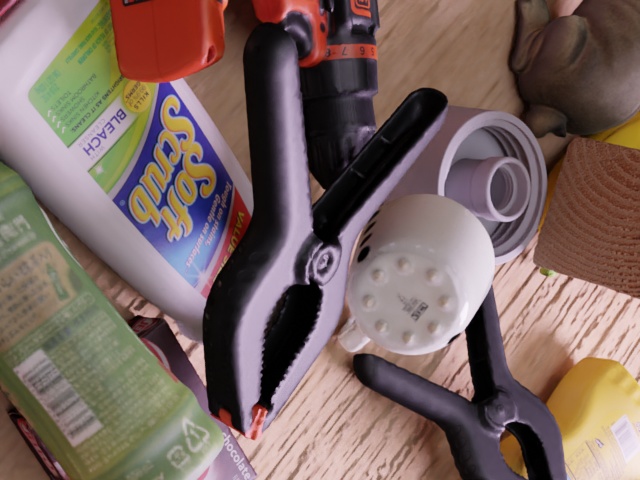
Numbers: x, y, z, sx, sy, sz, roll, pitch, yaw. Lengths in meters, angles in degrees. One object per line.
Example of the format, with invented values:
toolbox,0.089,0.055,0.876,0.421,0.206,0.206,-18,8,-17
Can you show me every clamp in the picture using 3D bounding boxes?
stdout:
clamp,-0.004,0.001,0.550,0.164,0.036,0.210,-3,113,-53
clamp,0.111,0.103,0.701,0.120,0.039,0.171,-44,98,-22

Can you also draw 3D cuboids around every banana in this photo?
banana,0.216,-0.055,0.791,0.197,0.037,0.069,-37,136,-26

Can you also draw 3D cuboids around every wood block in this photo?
wood block,0.245,0.001,0.748,0.205,0.090,0.091,14,94,-50

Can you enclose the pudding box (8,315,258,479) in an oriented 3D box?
pudding box,-0.097,0.110,0.570,0.089,0.039,0.113,-38,114,-27

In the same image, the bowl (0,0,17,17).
bowl,-0.185,-0.159,0.448,0.162,0.055,0.162,-1,103,-7

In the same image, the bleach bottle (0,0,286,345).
bleach bottle,-0.080,-0.027,0.558,0.250,0.068,0.102,49,63,-32

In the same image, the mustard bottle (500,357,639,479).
mustard bottle,0.162,0.174,0.755,0.191,0.058,0.096,-38,112,-28

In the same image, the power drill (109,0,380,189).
power drill,-0.029,-0.113,0.551,0.187,0.057,0.184,-7,90,-61
